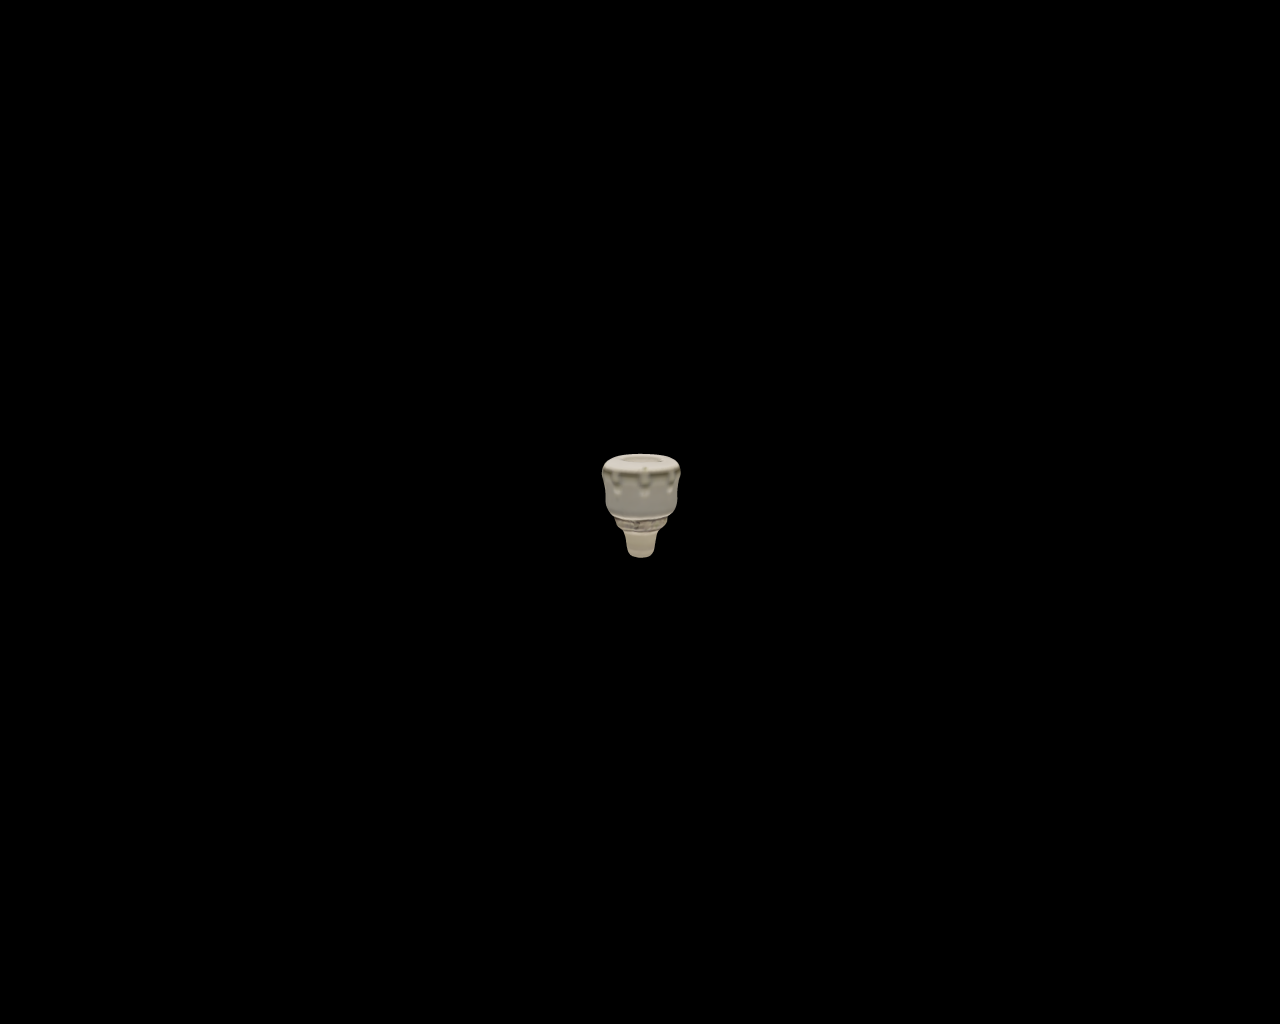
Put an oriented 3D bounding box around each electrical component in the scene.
[{"bbox_3d":[0.001,-0.003,0.650,0.048,0.062,0.048,0,11,0],"label":"electrical component"}]
